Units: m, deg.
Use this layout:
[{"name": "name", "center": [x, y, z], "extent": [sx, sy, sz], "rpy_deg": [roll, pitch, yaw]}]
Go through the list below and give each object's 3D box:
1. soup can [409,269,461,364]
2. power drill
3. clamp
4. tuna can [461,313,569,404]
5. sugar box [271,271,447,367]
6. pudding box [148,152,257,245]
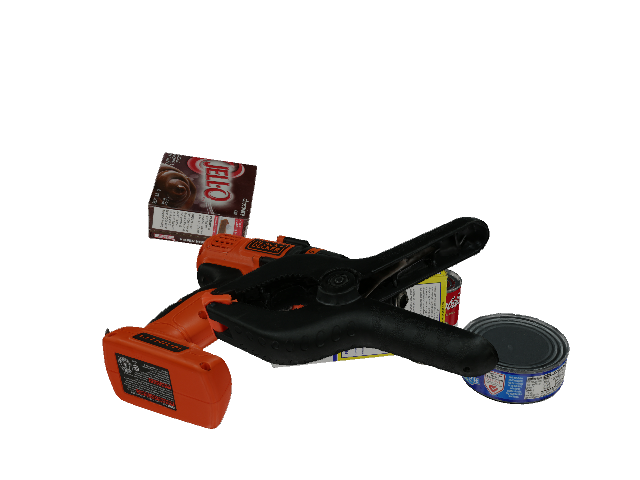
[{"name": "soup can", "center": [0.134, 0.092, 1.299], "extent": [0.068, 0.102, 0.068], "rpy_deg": [1, 24, -1]}, {"name": "power drill", "center": [-0.051, 0.060, 0.785], "extent": [0.185, 0.057, 0.187], "rpy_deg": [9, 31, 32]}, {"name": "clamp", "center": [0.019, 0.041, 0.593], "extent": [0.171, 0.039, 0.120], "rpy_deg": [-13, 30, 5]}, {"name": "tuna can", "center": [0.156, 0.095, 0.863], "extent": [0.086, 0.034, 0.086], "rpy_deg": [1, 28, -1]}, {"name": "sugar box", "center": [0.035, 0.071, 1.064], "extent": [0.176, 0.093, 0.048], "rpy_deg": [-3, 28, -5]}, {"name": "pudding box", "center": [-0.107, -0.037, 0.980], "extent": [0.090, 0.039, 0.113], "rpy_deg": [7, 31, -3]}]
